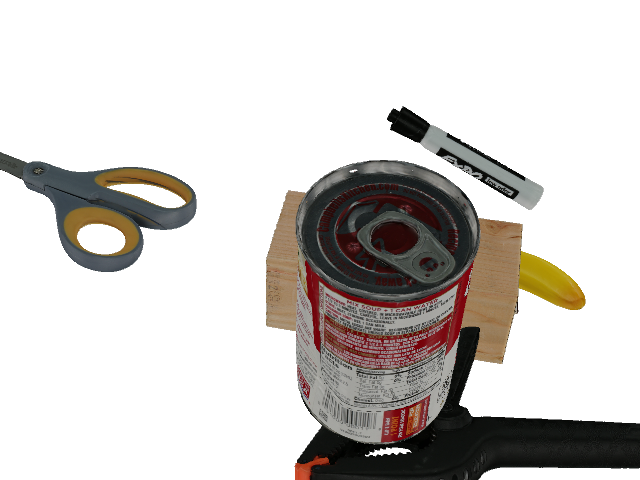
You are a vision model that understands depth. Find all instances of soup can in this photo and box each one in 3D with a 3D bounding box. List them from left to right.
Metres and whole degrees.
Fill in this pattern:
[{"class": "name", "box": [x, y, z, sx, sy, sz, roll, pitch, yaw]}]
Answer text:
[{"class": "soup can", "box": [0.024, 0.028, 0.426, 0.068, 0.068, 0.102, 0, -42, -1]}]

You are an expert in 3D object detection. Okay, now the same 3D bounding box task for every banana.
[{"class": "banana", "box": [0.186, 0.034, 1.095, 0.198, 0.037, 0.069, 11, 38, 33]}]

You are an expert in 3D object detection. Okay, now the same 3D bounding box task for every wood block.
[{"class": "wood block", "box": [0.063, 0.031, 0.922, 0.206, 0.090, 0.090, 8, 44, 6]}]

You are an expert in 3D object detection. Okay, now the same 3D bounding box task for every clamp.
[{"class": "clamp", "box": [0.069, 0.107, 0.627, 0.209, 0.036, 0.165, -10, 24, -27]}]

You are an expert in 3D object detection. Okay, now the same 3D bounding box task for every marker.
[{"class": "marker", "box": [0.101, -0.059, 0.750, 0.121, 0.020, 0.020, 30, -3, -4]}]

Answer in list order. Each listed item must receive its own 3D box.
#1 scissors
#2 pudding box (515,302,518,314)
[{"class": "scissors", "box": [-0.180, -0.027, 0.677, 0.202, 0.016, 0.096, 9, 44, 10]}, {"class": "pudding box", "box": [0.213, 0.087, 1.530, 0.113, 0.039, 0.090, -15, 22, -17]}]
